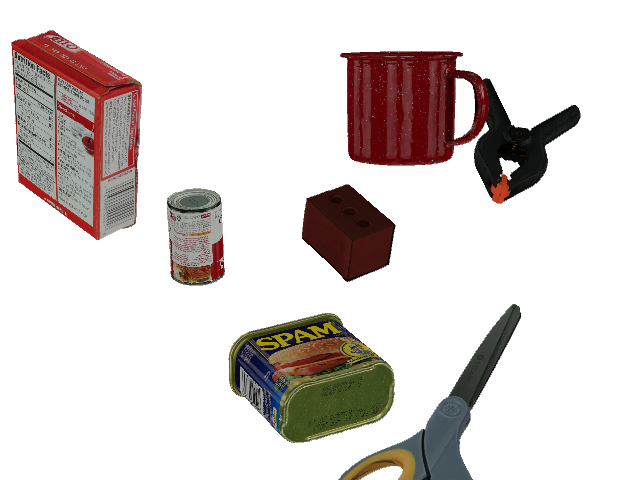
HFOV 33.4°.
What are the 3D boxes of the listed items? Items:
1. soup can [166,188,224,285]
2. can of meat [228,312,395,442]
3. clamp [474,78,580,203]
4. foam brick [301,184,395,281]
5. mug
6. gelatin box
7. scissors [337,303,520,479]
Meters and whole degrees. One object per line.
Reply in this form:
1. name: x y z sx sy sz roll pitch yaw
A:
1. soup can: -0.154 -0.005 1.313 0.068 0.102 0.068 0 26 0
2. can of meat: -0.006 0.104 0.808 0.101 0.057 0.084 -11 27 -28
3. clamp: 0.205 -0.113 1.169 0.120 0.039 0.171 21 49 17
4. foam brick: 0.026 -0.008 1.016 0.052 0.051 0.078 -21 45 -29
5. mug: 0.072 -0.101 0.807 0.117 0.081 0.093 6 13 29
6. gelatin box: -0.129 -0.056 0.565 0.073 0.089 0.030 32 40 31
7. scissors: 0.084 0.111 0.595 0.201 0.016 0.096 -38 45 -27
